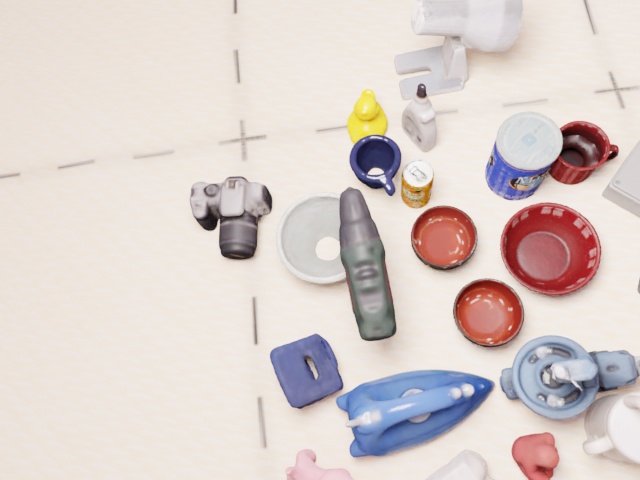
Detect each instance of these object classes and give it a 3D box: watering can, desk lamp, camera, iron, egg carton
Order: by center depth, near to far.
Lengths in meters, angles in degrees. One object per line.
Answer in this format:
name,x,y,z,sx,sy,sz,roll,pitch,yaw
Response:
watering can,0.461,0.262,0.812,0.173,0.194,0.100,-44,72,-7
egg carton,0.205,0.399,0.868,0.150,0.069,0.107,-36,72,-5
iron,0.154,0.253,0.882,0.258,0.141,0.118,-18,71,2
desk lamp,0.240,-0.359,1.025,0.203,0.214,0.118,-11,71,4
camera,-0.165,-0.039,1.036,0.143,0.101,0.137,-2,72,7

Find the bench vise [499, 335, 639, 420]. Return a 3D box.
bench vise,0.378,0.181,0.834,0.207,0.220,0.121,-26,71,-1

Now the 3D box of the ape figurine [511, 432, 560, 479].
ape figurine,0.332,0.326,0.862,0.076,0.092,0.078,32,79,16

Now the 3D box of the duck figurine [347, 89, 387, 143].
duck figurine,0.086,-0.231,1.072,0.077,0.086,0.104,6,74,9

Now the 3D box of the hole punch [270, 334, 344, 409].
hole punch,-0.021,0.213,0.944,0.101,0.091,0.108,-26,71,-1

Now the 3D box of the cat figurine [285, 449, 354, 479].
cat figurine,0.005,0.375,0.875,0.127,0.118,0.067,21,76,13

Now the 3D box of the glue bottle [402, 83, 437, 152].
glue bottle,0.178,-0.224,1.012,0.037,0.173,0.078,-34,71,-4

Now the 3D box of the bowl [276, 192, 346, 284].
bowl,0.009,0.004,1.014,0.167,0.075,0.167,-2,72,7

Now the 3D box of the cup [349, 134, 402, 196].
cup,0.107,-0.119,1.029,0.091,0.095,0.117,-25,71,-1

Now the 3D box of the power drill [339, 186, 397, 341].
power drill,0.073,0.053,0.920,0.075,0.208,0.229,-13,71,4
